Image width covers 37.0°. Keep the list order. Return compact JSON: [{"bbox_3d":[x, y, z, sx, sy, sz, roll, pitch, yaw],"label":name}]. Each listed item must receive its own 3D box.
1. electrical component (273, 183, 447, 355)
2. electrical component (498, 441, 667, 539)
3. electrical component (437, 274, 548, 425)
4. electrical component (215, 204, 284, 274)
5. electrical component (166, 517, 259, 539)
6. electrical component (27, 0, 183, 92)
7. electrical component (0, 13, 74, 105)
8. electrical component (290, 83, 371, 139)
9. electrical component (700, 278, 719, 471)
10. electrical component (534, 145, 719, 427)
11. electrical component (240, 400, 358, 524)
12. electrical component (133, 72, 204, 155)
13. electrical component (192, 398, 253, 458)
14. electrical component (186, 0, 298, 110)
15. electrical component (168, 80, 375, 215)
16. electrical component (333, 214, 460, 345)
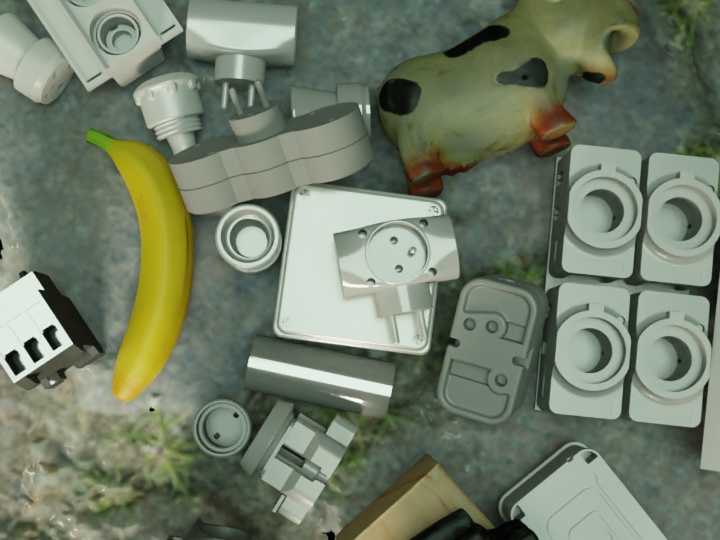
[{"bbox_3d":[0.000,0.000,0.757,0.109,0.056,0.108,7,85,-1],"label":"electrical component"},{"bbox_3d":[0.159,0.184,0.744,0.078,0.057,0.113,-38,87,-4],"label":"electrical component"},{"bbox_3d":[0.094,0.053,0.744,0.054,0.059,0.095,16,98,18],"label":"electrical component"},{"bbox_3d":[-0.077,-0.021,0.757,0.045,0.055,0.045,0,85,-1],"label":"electrical component"},{"bbox_3d":[-0.098,0.208,0.704,0.079,0.121,0.063,10,87,-1],"label":"electrical component"},{"bbox_3d":[-0.191,-0.195,0.766,0.079,0.063,0.121,-34,87,-4],"label":"electrical component"},{"bbox_3d":[-0.239,-0.150,0.770,0.055,0.045,0.045,33,85,1],"label":"electrical component"},{"bbox_3d":[-0.021,-0.111,0.772,0.055,0.045,0.045,-3,85,-2],"label":"electrical component"},{"bbox_3d":[0.301,0.050,0.738,0.105,0.060,0.186,5,84,25],"label":"electrical component"},{"bbox_3d":[0.189,0.012,0.759,0.105,0.060,0.186,6,85,-1],"label":"electrical component"},{"bbox_3d":[-0.046,0.127,0.744,0.057,0.058,0.078,32,89,0],"label":"electrical component"},{"bbox_3d":[-0.132,-0.108,0.770,0.048,0.048,0.062,-16,94,-3],"label":"electrical component"},{"bbox_3d":[-0.094,0.109,0.750,0.040,0.046,0.040,0,85,-1],"label":"electrical component"},{"bbox_3d":[-0.086,-0.153,0.775,0.077,0.043,0.079,4,86,-3],"label":"electrical component"},{"bbox_3d":[-0.066,-0.091,0.727,0.138,0.052,0.073,-13,111,14],"label":"electrical component"},{"bbox_3d":[0.027,0.008,0.705,0.077,0.044,0.079,-10,85,-2],"label":"electrical component"}]
